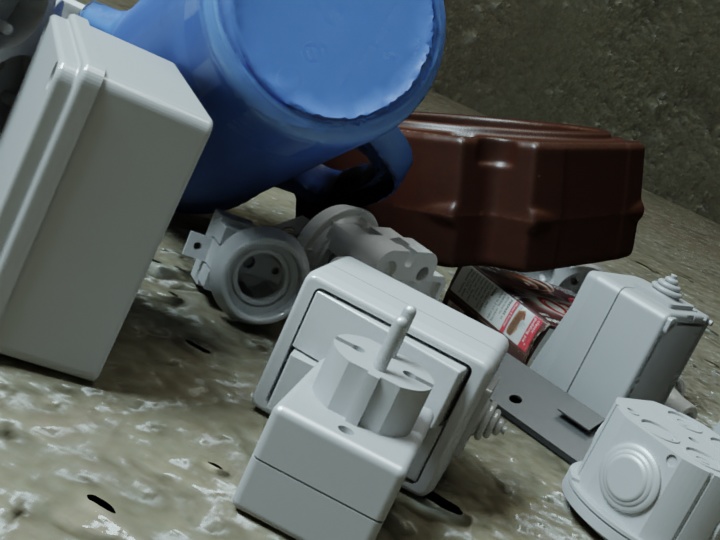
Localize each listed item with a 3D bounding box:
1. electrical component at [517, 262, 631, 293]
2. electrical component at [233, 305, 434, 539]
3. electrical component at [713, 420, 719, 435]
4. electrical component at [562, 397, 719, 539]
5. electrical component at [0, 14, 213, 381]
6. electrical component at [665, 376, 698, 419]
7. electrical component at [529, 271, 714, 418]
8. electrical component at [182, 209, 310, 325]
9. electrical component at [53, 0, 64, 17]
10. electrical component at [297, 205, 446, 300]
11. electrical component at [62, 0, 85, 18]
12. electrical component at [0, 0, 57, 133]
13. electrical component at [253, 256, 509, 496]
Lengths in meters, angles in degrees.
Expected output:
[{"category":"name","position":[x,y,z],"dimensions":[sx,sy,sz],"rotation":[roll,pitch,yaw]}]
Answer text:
[{"category":"electrical component","position":[0.165,0.012,0.829],"dimensions":[0.138,0.052,0.073],"rotation":[24,14,-4]},{"category":"electrical component","position":[0.000,0.047,0.366],"dimensions":[0.047,0.076,0.066],"rotation":[26,14,7]},{"category":"electrical component","position":[0.222,0.086,0.523],"dimensions":[0.057,0.113,0.078],"rotation":[22,14,-23]},{"category":"electrical component","position":[0.134,0.095,0.470],"dimensions":[0.080,0.051,0.080],"rotation":[23,14,-6]},{"category":"electrical component","position":[-0.109,-0.032,0.409],"dimensions":[0.056,0.108,0.108],"rotation":[21,14,-24]},{"category":"electrical component","position":[0.172,0.072,0.638],"dimensions":[0.043,0.043,0.062],"rotation":[13,19,-39]},{"category":"electrical component","position":[0.142,0.041,0.591],"dimensions":[0.061,0.096,0.062],"rotation":[35,17,35]},{"category":"electrical component","position":[-0.052,-0.001,0.525],"dimensions":[0.066,0.048,0.055],"rotation":[19,7,-21]},{"category":"electrical component","position":[-0.189,-0.102,0.544],"dimensions":[0.060,0.108,0.108],"rotation":[27,13,-14]},{"category":"electrical component","position":[0.000,0.000,0.582],"dimensions":[0.078,0.058,0.057],"rotation":[3,27,-48]},{"category":"electrical component","position":[-0.212,-0.147,0.738],"dimensions":[0.121,0.078,0.063],"rotation":[26,43,5]},{"category":"electrical component","position":[-0.174,-0.088,0.459],"dimensions":[0.074,0.138,0.052],"rotation":[30,40,21]},{"category":"electrical component","position":[0.014,0.044,0.432],"dimensions":[0.096,0.061,0.061],"rotation":[27,14,10]}]
